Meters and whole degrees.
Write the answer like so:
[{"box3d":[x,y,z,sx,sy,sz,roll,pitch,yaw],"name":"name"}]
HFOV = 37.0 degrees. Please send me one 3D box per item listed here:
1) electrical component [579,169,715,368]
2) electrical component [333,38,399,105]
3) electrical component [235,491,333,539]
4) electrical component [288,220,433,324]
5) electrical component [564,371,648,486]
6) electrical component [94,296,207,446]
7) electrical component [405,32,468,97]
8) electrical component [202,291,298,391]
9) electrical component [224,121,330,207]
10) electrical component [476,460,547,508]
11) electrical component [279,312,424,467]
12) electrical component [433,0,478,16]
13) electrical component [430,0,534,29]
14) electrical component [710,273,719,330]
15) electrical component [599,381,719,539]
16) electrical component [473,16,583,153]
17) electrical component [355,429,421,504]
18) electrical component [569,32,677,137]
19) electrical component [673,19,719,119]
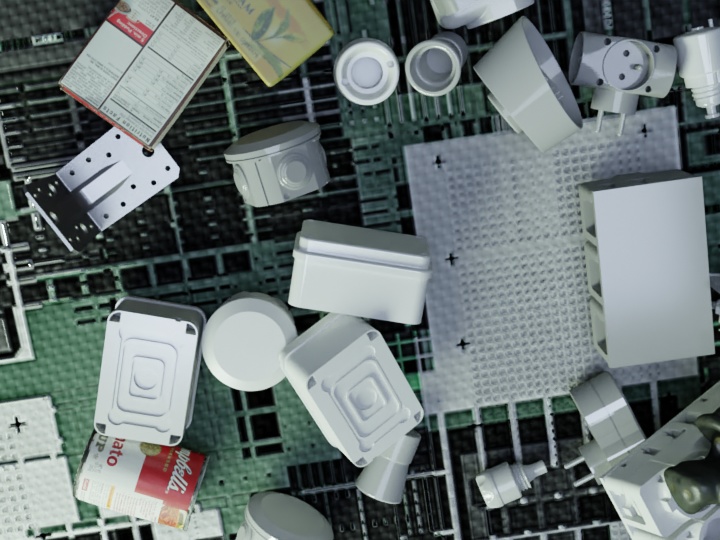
[{"box3d":[0.239,-0.003,0.903,0.089,0.061,0.150,-8,102,1],"name":"electrical component"},{"box3d":[0.006,-0.160,0.872,0.055,0.047,0.055,0,102,-1],"name":"electrical component"},{"box3d":[-0.068,0.234,0.940,0.080,0.080,0.051,23,106,-6],"name":"electrical component"},{"box3d":[0.000,0.000,0.891,0.113,0.078,0.057,9,105,-3],"name":"electrical component"},{"box3d":[0.216,0.164,0.943,0.074,0.052,0.138,-29,101,5],"name":"electrical component"},{"box3d":[-0.178,0.084,0.916,0.078,0.057,0.113,10,102,-3],"name":"electrical component"},{"box3d":[0.065,-0.168,0.862,0.044,0.065,0.044,6,114,14],"name":"electrical component"},{"box3d":[-0.092,0.058,0.915,0.080,0.051,0.080,0,102,-1],"name":"electrical component"},{"box3d":[-0.066,-0.087,0.871,0.080,0.080,0.051,-16,107,2],"name":"electrical component"},{"box3d":[0.136,0.186,0.956,0.061,0.035,0.035,-24,101,2],"name":"electrical component"},{"box3d":[-0.008,0.096,0.897,0.078,0.057,0.113,-37,123,-13],"name":"electrical component"},{"box3d":[0.097,-0.239,0.785,0.113,0.078,0.057,-28,104,5],"name":"electrical component"},{"box3d":[0.102,-0.230,0.856,0.095,0.053,0.059,-21,102,3],"name":"electrical component"},{"box3d":[0.337,0.035,0.882,0.079,0.121,0.063,2,105,-2],"name":"electrical component"},{"box3d":[0.309,0.169,0.905,0.186,0.060,0.105,-33,102,-19],"name":"electrical component"},{"box3d":[0.138,-0.145,0.855,0.064,0.099,0.099,-39,100,13],"name":"electrical component"},{"box3d":[0.028,0.166,0.947,0.044,0.044,0.065,21,96,-5],"name":"electrical component"},{"box3d":[0.211,-0.150,0.880,0.077,0.044,0.079,8,102,-3],"name":"electrical component"},{"box3d":[0.282,-0.163,0.881,0.040,0.040,0.078,-14,102,2],"name":"electrical component"}]
